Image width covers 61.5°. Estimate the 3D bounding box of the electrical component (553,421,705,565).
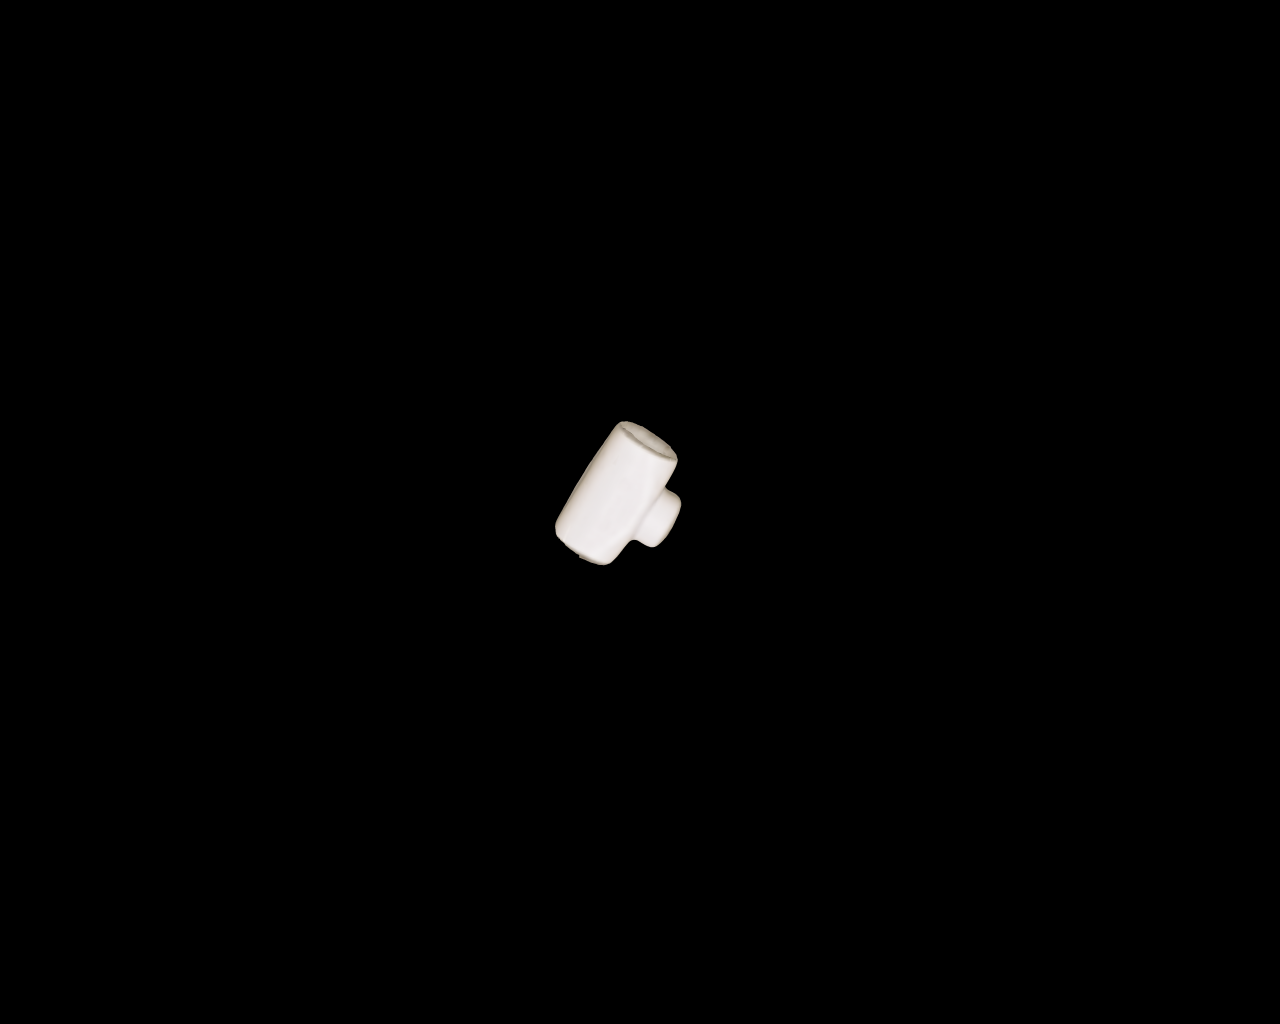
[{"bbox_3d":[0.001,-0.003,0.650,0.079,0.077,0.044,30,16,-9],"label":"electrical component"}]
